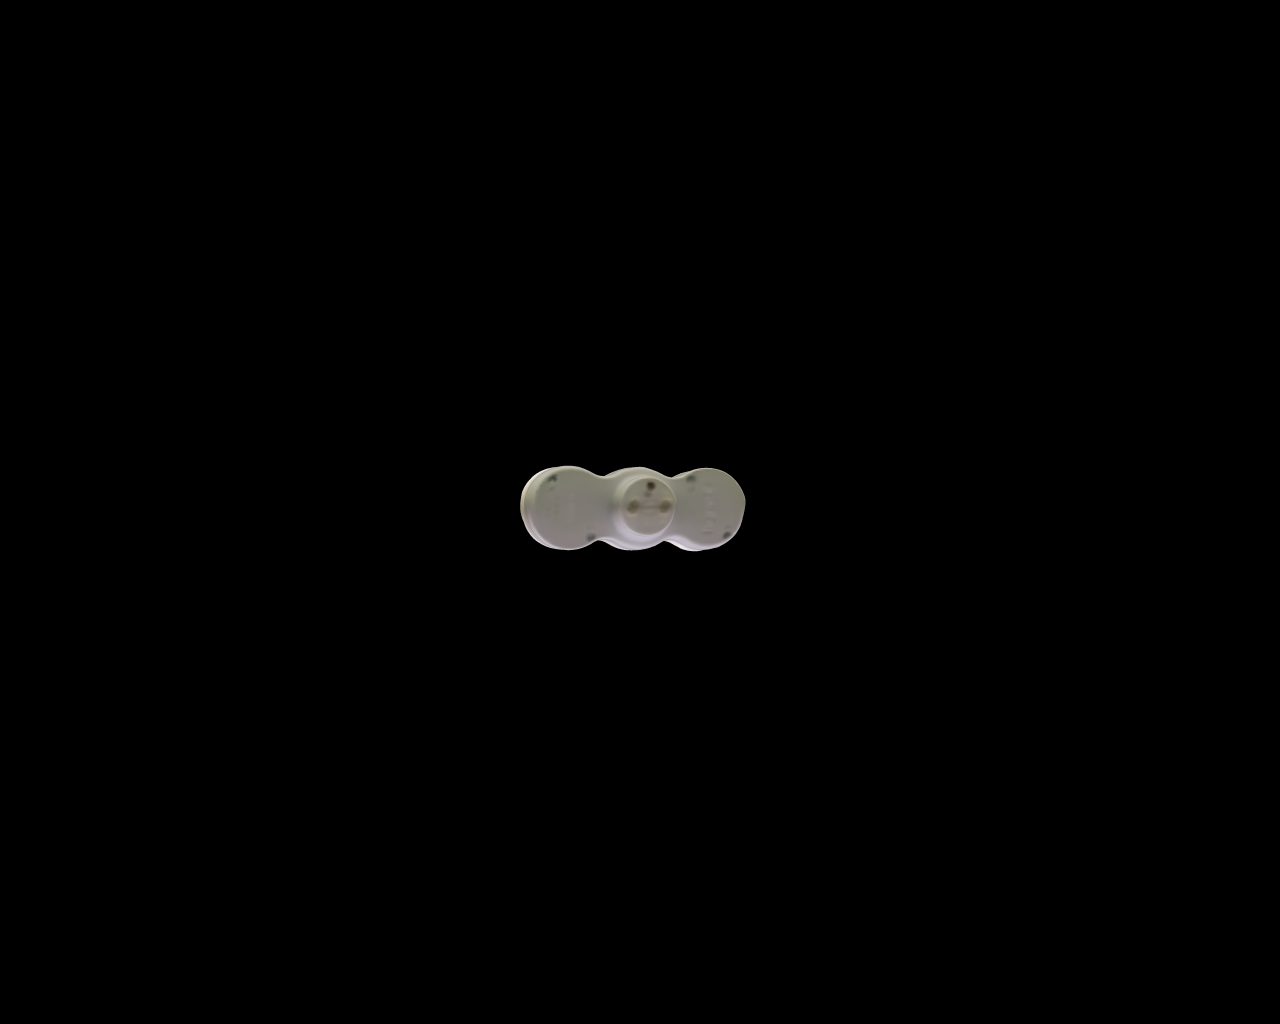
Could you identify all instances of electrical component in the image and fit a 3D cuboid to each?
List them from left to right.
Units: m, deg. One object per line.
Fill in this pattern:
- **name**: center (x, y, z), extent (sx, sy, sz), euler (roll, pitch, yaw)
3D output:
- **electrical component**: center (0.001, -0.003, 0.650), extent (0.138, 0.052, 0.073), euler (1, -4, -15)
